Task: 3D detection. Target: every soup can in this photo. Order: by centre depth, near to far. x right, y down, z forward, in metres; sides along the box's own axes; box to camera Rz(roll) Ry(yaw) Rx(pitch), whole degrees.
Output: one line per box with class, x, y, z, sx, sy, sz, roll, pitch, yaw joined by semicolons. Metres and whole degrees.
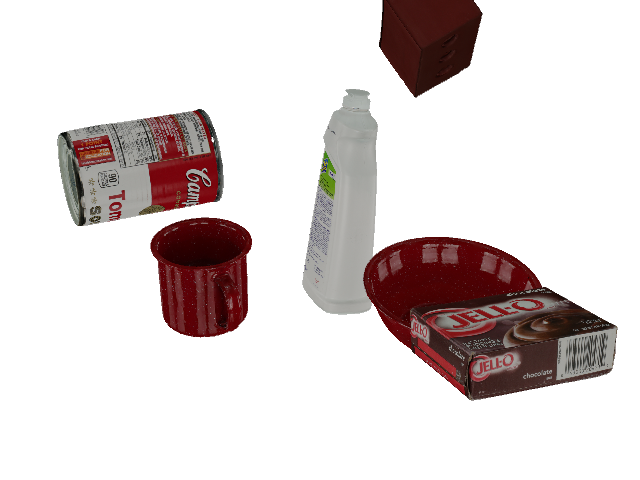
soup can;-0.127;-0.052;0.750;0.102;0.068;0.069;-12;4;-20

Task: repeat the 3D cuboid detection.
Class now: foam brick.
foam brick;0.078;-0.151;0.771;0.053;0.051;0.078;-30;-17;-8

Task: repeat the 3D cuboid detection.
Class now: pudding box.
pudding box;0.130;0.068;0.730;0.113;0.039;0.090;-6;18;-20

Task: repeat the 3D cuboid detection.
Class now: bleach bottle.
bleach bottle;0.031;-0.048;1.239;0.068;0.251;0.103;-2;22;-23

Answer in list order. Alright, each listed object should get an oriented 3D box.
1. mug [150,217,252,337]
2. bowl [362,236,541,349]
mug;-0.103;0.041;0.986;0.093;0.081;0.117;-18;35;-27
bowl;0.117;0.060;0.964;0.162;0.055;0.162;3;32;-2
